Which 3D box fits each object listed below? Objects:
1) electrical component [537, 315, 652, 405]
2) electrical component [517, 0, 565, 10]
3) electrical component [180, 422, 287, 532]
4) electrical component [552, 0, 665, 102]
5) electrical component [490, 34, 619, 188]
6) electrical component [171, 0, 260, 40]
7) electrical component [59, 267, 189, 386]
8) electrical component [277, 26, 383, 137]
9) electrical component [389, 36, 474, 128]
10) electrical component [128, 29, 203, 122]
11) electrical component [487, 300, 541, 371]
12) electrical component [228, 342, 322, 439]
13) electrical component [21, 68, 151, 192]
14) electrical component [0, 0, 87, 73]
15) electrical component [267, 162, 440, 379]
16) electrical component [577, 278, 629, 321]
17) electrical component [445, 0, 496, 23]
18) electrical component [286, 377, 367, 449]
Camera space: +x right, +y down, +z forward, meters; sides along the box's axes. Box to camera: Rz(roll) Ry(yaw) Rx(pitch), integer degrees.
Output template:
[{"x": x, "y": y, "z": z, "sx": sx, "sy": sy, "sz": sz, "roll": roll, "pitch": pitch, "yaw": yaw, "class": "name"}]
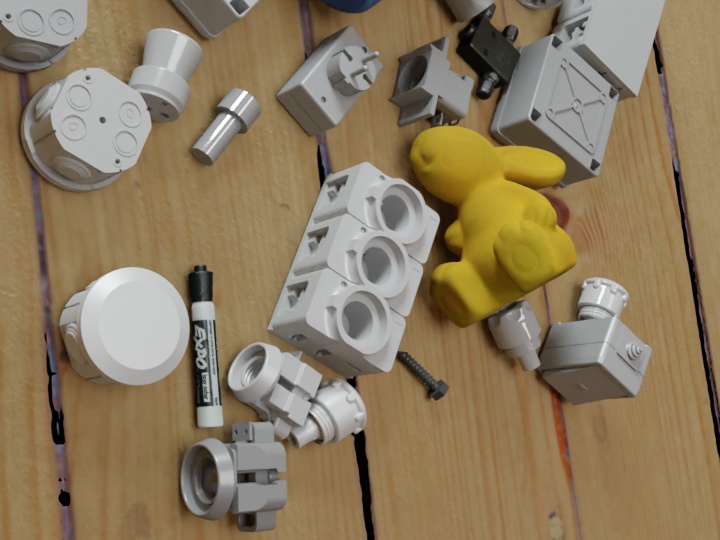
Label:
[{"x": 0.224, "y": 0.087, "z": 1.010, "sx": 0.062, "sy": 0.096, "sz": 0.061, "roll": 41, "pitch": 60, "yaw": -25, "class": "electrical component"}, {"x": 0.185, "y": -0.299, "z": 1.087, "sx": 0.055, "sy": 0.055, "sz": 0.047, "roll": 32, "pitch": 59, "yaw": -29, "class": "electrical component"}, {"x": -0.092, "y": 0.149, "z": 0.774, "sx": 0.057, "sy": 0.058, "sz": 0.078, "roll": 5, "pitch": 79, "yaw": -40, "class": "electrical component"}, {"x": 0.257, "y": -0.256, "z": 1.128, "sx": 0.089, "sy": 0.062, "sz": 0.150, "roll": 36, "pitch": 61, "yaw": -27, "class": "electrical component"}, {"x": 0.194, "y": -0.155, "z": 1.062, "sx": 0.109, "sy": 0.056, "sz": 0.108, "roll": 33, "pitch": 62, "yaw": -29, "class": "electrical component"}, {"x": -0.112, "y": -0.257, "z": 0.841, "sx": 0.108, "sy": 0.056, "sz": 0.108, "roll": 49, "pitch": 56, "yaw": -20, "class": "electrical component"}, {"x": -0.163, "y": 0.041, "z": 0.743, "sx": 0.080, "sy": 0.051, "sz": 0.080, "roll": 9, "pitch": 76, "yaw": -37, "class": "electrical component"}, {"x": -0.013, "y": -0.161, "z": 0.887, "sx": 0.047, "sy": 0.076, "sz": 0.083, "roll": 48, "pitch": 56, "yaw": -21, "class": "electrical component"}, {"x": 0.067, "y": -0.164, "z": 0.974, "sx": 0.064, "sy": 0.042, "sz": 0.081, "roll": 27, "pitch": 65, "yaw": -35, "class": "electrical component"}, {"x": -0.146, "y": -0.144, "z": 0.799, "sx": 0.045, "sy": 0.045, "sz": 0.055, "roll": 28, "pitch": 65, "yaw": -31, "class": "electrical component"}, {"x": 0.146, "y": 0.062, "z": 0.988, "sx": 0.043, "sy": 0.043, "sz": 0.062, "roll": -32, "pitch": 102, "yaw": -38, "class": "electrical component"}, {"x": -0.066, "y": 0.086, "z": 0.815, "sx": 0.055, "sy": 0.048, "sz": 0.066, "roll": 40, "pitch": 59, "yaw": -34, "class": "electrical component"}, {"x": -0.190, "y": -0.098, "z": 0.750, "sx": 0.080, "sy": 0.051, "sz": 0.080, "roll": 9, "pitch": 76, "yaw": -37, "class": "electrical component"}, {"x": -0.228, "y": -0.180, "z": 0.736, "sx": 0.080, "sy": 0.051, "sz": 0.080, "roll": 9, "pitch": 76, "yaw": -37, "class": "electrical component"}, {"x": 0.000, "y": 0.000, "z": 0.873, "sx": 0.089, "sy": 0.062, "sz": 0.150, "roll": 34, "pitch": 62, "yaw": -28, "class": "electrical component"}, {"x": 0.236, "y": 0.042, "z": 1.063, "sx": 0.048, "sy": 0.048, "sz": 0.062, "roll": 35, "pitch": 68, "yaw": -28, "class": "electrical component"}, {"x": 0.102, "y": -0.288, "z": 1.024, "sx": 0.079, "sy": 0.044, "sz": 0.077, "roll": -47, "pitch": 110, "yaw": -34, "class": "electrical component"}, {"x": -0.029, "y": 0.116, "z": 0.839, "sx": 0.062, "sy": 0.048, "sz": 0.048, "roll": -30, "pitch": 100, "yaw": -32, "class": "electrical component"}]
